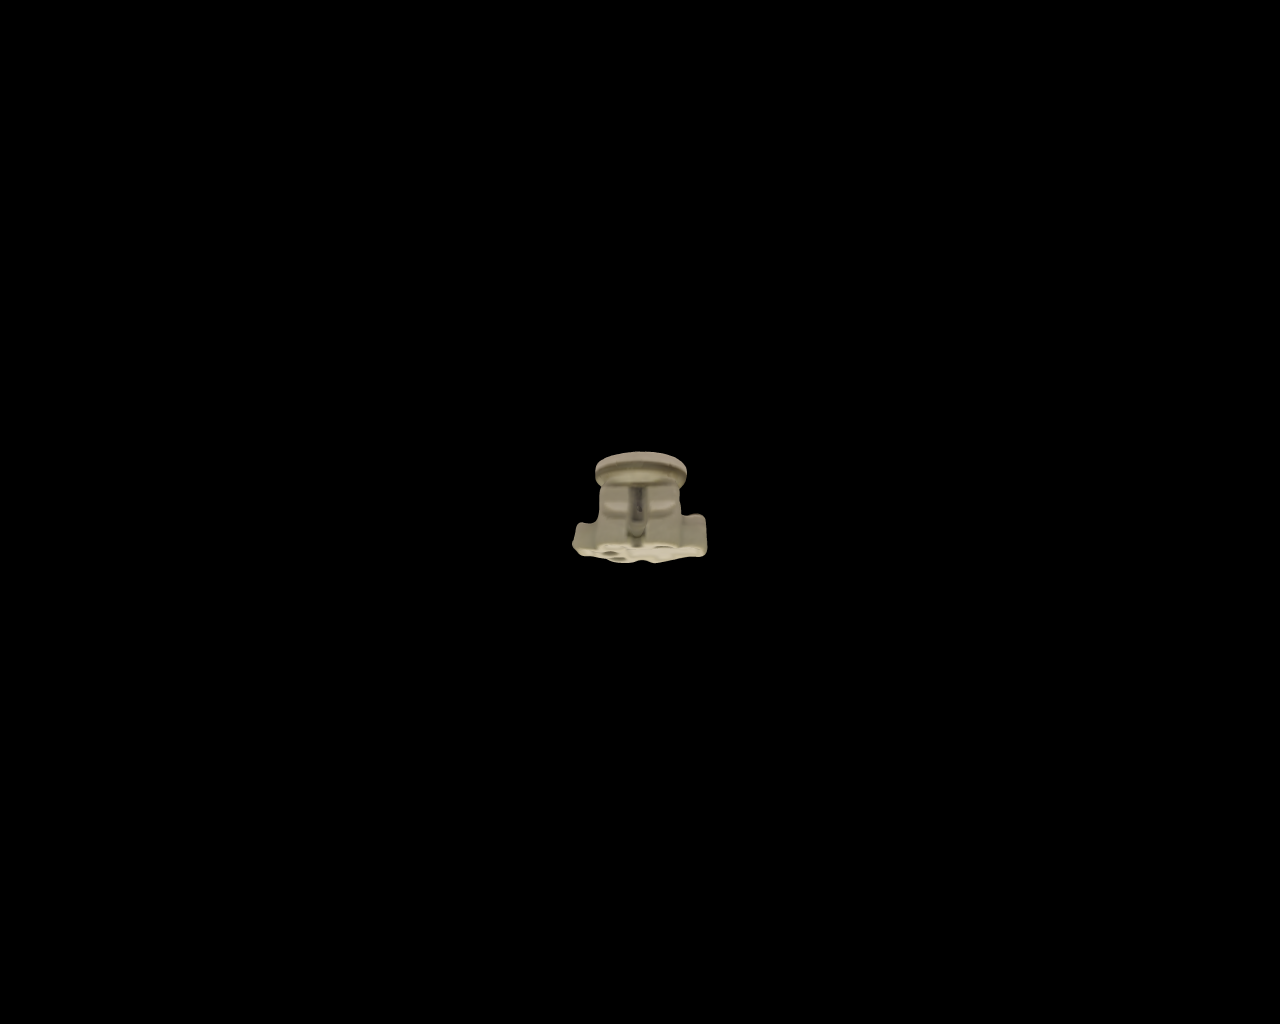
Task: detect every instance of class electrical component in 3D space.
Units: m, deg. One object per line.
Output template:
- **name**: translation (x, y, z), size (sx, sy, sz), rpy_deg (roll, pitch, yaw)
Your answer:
- **electrical component**: translation (0.001, -0.003, 0.650), size (0.078, 0.057, 0.058), rpy_deg (-1, -15, 5)
